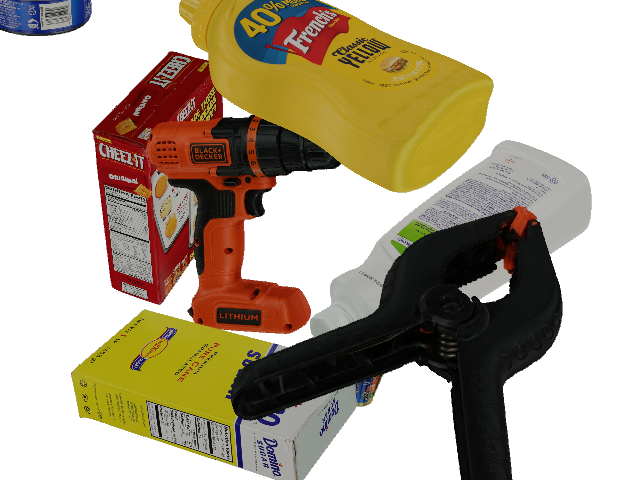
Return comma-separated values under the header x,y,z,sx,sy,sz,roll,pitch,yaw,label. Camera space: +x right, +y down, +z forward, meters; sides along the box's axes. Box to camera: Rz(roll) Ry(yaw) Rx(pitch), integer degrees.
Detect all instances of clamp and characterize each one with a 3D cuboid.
x,y,z,sx,sy,sz,roll,pitch,yaw,label
0.059,0.048,0.450,0.120,0.039,0.171,35,54,23,clamp

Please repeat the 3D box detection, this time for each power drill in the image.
x,y,z,sx,sy,sz,roll,pitch,yaw,label
-0.054,-0.016,0.920,0.185,0.188,0.057,2,17,23,power drill

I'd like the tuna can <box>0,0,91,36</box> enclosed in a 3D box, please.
x,y,z,sx,sy,sz,roll,pitch,yaw,label
-0.225,-0.194,0.846,0.086,0.034,0.086,4,35,-3,tuna can

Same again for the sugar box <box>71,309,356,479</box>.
x,y,z,sx,sy,sz,roll,pitch,yaw,label
-0.073,0.103,0.737,0.176,0.048,0.093,9,31,25,sugar box

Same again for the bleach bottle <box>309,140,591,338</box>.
x,y,z,sx,sy,sz,roll,pitch,yaw,label
0.091,0.009,0.812,0.250,0.068,0.103,-30,39,-29,bleach bottle

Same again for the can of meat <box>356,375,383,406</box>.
x,y,z,sx,sy,sz,roll,pitch,yaw,label
0.048,0.132,1.244,0.057,0.084,0.102,14,26,12,can of meat

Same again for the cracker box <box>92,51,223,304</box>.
x,y,z,sx,sy,sz,roll,pitch,yaw,label
-0.166,-0.066,1.131,0.072,0.214,0.164,16,43,14,cracker box

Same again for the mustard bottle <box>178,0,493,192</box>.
x,y,z,sx,sy,sz,roll,pitch,yaw,label
-0.005,-0.099,0.606,0.192,0.058,0.096,30,47,25,mustard bottle
